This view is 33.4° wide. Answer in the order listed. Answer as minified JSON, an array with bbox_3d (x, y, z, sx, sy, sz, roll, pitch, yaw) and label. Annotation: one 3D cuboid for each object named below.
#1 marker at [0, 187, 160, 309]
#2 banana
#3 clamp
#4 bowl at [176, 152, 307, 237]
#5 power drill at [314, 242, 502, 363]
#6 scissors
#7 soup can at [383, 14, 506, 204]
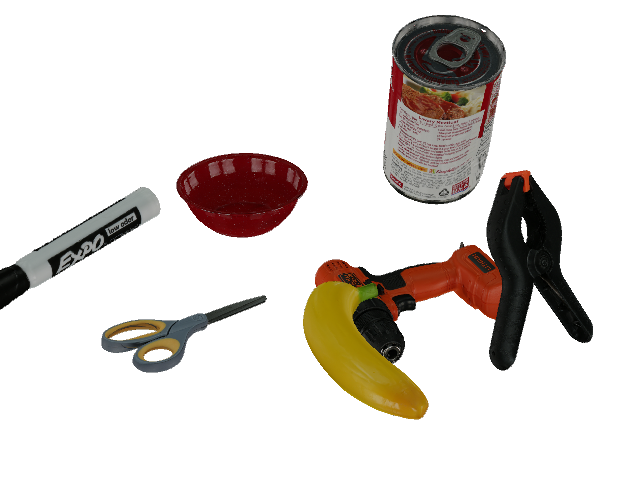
[{"bbox_3d":[-0.138,0.004,0.584,0.020,0.020,0.120,0,27,46],"label":"marker"},{"bbox_3d":[0.025,0.072,0.782,0.069,0.037,0.198,-8,25,-5],"label":"banana"},{"bbox_3d":[0.177,0.028,0.933,0.120,0.171,0.039,-23,7,-40],"label":"clamp"},{"bbox_3d":[-0.097,-0.050,1.324,0.162,0.055,0.162,0,31,0],"label":"bowl"},{"bbox_3d":[0.103,0.062,1.114,0.187,0.057,0.184,-7,27,-17],"label":"power drill"},{"bbox_3d":[-0.130,0.098,1.136,0.201,0.016,0.096,-9,31,-26],"label":"scissors"},{"bbox_3d":[0.076,-0.081,0.673,0.068,0.068,0.102,0,-40,-1],"label":"soup can"}]
